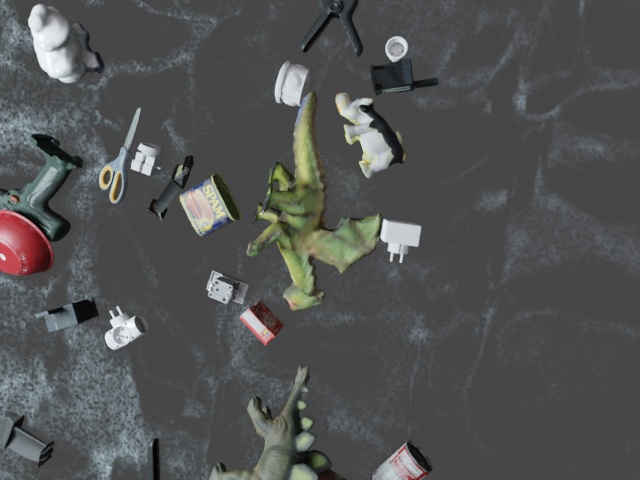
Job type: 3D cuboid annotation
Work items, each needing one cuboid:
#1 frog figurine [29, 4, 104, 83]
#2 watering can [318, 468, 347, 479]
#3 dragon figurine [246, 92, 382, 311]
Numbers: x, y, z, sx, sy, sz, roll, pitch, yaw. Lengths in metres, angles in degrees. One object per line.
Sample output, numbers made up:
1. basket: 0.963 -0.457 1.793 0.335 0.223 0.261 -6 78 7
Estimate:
1. frog figurine: -0.522 -0.385 1.011 0.122 0.160 0.137 -7 93 11
2. watering can: -0.063 0.535 1.016 0.349 0.104 0.222 27 101 15
3. dragon figurine: 0.003 -0.050 0.988 0.242 0.123 0.407 22 99 -10
